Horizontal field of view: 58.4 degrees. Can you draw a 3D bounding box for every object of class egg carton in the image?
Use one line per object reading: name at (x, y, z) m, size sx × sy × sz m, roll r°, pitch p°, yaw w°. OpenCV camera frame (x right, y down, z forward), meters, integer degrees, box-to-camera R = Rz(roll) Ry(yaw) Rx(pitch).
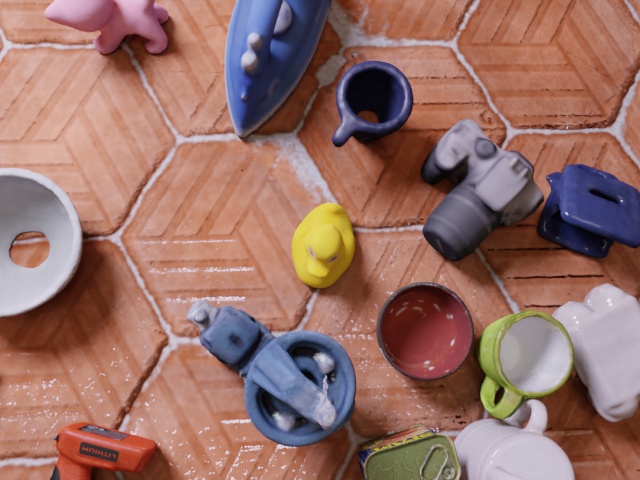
egg carton at (0.350, 0.134, 0.690) m, size 0.107 × 0.069 × 0.150 m, roll -26°, pitch 83°, yaw -8°

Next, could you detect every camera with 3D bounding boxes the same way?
camera at (0.179, -0.054, 0.693) m, size 0.143 × 0.100 × 0.137 m, roll 43°, pitch 80°, yaw 4°

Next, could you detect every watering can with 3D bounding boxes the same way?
watering can at (0.212, 0.258, 0.595) m, size 0.101 × 0.194 × 0.173 m, roll -5°, pitch 81°, yaw -5°

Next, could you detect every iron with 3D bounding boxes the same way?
iron at (-0.060, -0.262, 0.689) m, size 0.118 × 0.141 × 0.258 m, roll 16°, pitch 80°, yaw -1°

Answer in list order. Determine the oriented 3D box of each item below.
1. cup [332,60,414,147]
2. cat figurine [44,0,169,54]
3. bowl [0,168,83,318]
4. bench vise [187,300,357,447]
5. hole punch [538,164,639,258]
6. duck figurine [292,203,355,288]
cup at (0.053, -0.149, 0.702) m, size 0.091 × 0.095 × 0.118 m, roll 39°, pitch 80°, yaw 3°
cat figurine at (-0.256, -0.280, 0.690) m, size 0.128 × 0.117 × 0.067 m, roll -6°, pitch 81°, yaw -5°
bowl at (-0.346, 0.007, 0.657) m, size 0.167 × 0.074 × 0.167 m, roll 1°, pitch 80°, yaw -4°
bench vise at (-0.053, 0.141, 0.582) m, size 0.207 × 0.219 × 0.121 m, roll 18°, pitch 80°, yaw -1°
hole punch at (0.338, -0.042, 0.707) m, size 0.108 × 0.091 × 0.101 m, roll 20°, pitch 80°, yaw 0°
duck figurine at (0.006, 0.002, 0.678) m, size 0.077 × 0.086 × 0.104 m, roll 15°, pitch 80°, yaw -1°
